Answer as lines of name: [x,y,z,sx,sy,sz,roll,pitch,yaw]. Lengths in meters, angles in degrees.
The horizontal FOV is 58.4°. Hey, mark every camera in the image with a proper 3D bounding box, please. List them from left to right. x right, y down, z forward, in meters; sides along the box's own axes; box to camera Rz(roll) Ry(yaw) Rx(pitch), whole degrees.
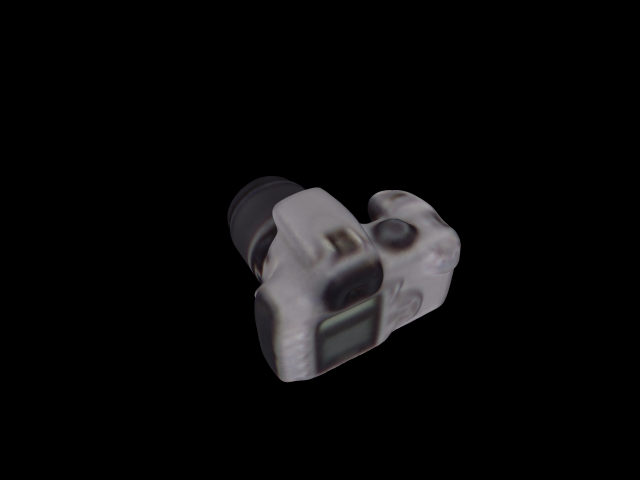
camera: [0.004,0.001,0.400,0.143,0.101,0.136,-24,50,-22]
